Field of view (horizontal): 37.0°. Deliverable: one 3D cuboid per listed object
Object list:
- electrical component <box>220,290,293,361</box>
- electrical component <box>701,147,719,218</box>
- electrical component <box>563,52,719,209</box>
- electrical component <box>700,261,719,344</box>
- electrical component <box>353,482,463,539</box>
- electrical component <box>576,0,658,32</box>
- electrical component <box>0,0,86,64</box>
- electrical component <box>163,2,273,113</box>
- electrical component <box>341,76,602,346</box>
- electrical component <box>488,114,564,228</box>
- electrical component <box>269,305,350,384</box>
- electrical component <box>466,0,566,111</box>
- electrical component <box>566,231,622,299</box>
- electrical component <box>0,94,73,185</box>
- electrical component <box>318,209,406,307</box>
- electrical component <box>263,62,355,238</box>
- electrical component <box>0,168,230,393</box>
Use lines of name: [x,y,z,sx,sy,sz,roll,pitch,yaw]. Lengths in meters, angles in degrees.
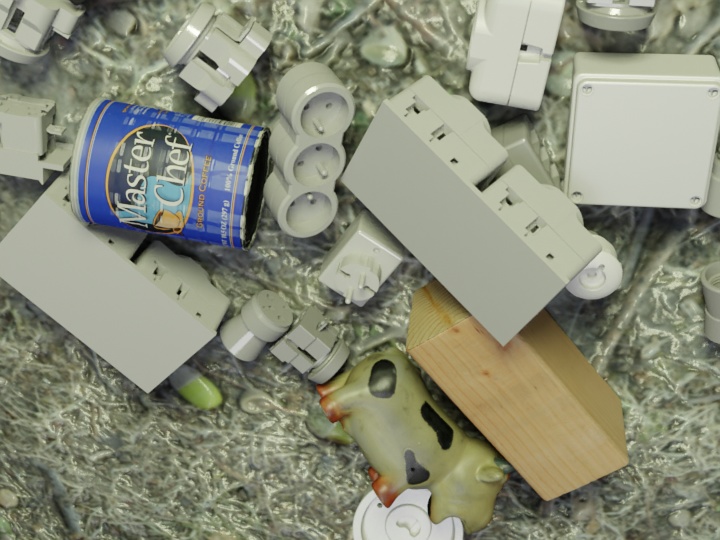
electrical component: [-0.094,0.050,0.981,0.045,0.045,0.055,39,120,-17]
electrical component: [0.291,-0.076,0.840,0.040,0.040,0.078,4,124,6]
electrical component: [0.214,-0.106,0.822,0.109,0.056,0.108,3,124,7]
electrical component: [0.309,0.030,0.908,0.044,0.044,0.065,-3,128,11]
electrical component: [0.049,0.248,1.074,0.108,0.060,0.108,1,101,5]
electrical component: [0.184,-0.204,0.761,0.078,0.058,0.057,5,121,5]
electrical component: [-0.261,-0.198,0.835,0.078,0.058,0.057,31,120,-12]
electrical component: [-0.114,-0.169,0.832,0.057,0.058,0.078,36,121,-18]
electrical component: [0.084,-0.047,0.824,0.186,0.060,0.105,46,147,9]
electrical component: [0.119,-0.068,0.868,0.076,0.047,0.083,-25,116,23]
electrical component: [-0.043,0.071,0.987,0.055,0.048,0.066,42,120,-10]
electrical component: [0.113,-0.172,0.796,0.059,0.053,0.095,10,124,2]
electrical component: [0.190,-0.009,0.886,0.048,0.062,0.048,4,124,6]
electrical component: [-0.282,-0.112,0.905,0.081,0.042,0.063,9,121,2]
electrical component: [0.000,0.000,0.913,0.047,0.076,0.065,33,122,-13]
electrical component: [-0.048,-0.102,0.860,0.052,0.073,0.138,-6,128,-24]
electrical component: [-0.221,0.009,0.956,0.186,0.060,0.105,42,123,-15]
